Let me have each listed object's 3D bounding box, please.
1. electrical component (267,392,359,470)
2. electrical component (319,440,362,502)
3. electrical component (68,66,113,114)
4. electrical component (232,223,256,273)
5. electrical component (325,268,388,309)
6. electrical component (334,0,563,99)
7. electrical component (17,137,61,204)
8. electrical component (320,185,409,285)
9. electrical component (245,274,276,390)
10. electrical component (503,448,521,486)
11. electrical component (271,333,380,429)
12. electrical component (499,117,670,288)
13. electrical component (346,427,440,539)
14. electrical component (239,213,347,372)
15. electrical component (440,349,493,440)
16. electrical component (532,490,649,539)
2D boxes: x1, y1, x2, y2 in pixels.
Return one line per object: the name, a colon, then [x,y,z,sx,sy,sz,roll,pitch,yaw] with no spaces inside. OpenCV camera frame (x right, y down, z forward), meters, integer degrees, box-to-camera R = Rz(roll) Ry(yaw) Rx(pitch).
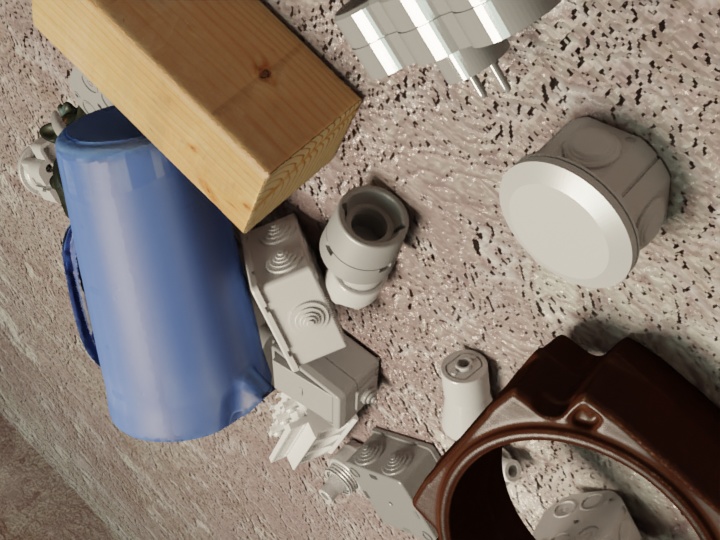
electrical component: [-0.047,0.140,1.026,0.063,0.079,0.121,63,158,17]
electrical component: [-0.014,0.203,1.071,0.043,0.062,0.043,35,152,22]
electrical component: [-0.189,-0.144,0.856,0.080,0.051,0.080,35,152,22]
electrical component: [-0.118,-0.015,0.925,0.078,0.057,0.058,50,154,-6]
electrical component: [0.000,0.000,0.787,0.043,0.043,0.062,44,152,6]
electrical component: [0.050,-0.118,0.536,0.138,0.052,0.073,-2,127,57]
electrical component: [-0.311,-0.101,1.091,0.057,0.058,0.078,14,139,44]
electrical component: [0.004,-0.025,0.734,0.055,0.055,0.047,42,150,10]
electrical component: [-0.090,0.065,1.001,0.074,0.052,0.138,28,148,34]
electrical component: [0.101,0.157,0.856,0.062,0.043,0.043,-7,122,57]
electrical component: [-0.028,0.092,0.936,0.096,0.061,0.061,36,152,21]
electrical component: [0.117,-0.035,0.556,0.080,0.051,0.080,35,152,22]
electrical component: [0.043,0.200,0.996,0.100,0.048,0.099,7,134,52]
electrical component: [-0.052,0.015,0.839,0.099,0.048,0.099,-110,-2,-55]
electrical component: [0.080,0.091,0.800,0.044,0.044,0.065,26,143,36]
electrical component: [0.167,0.202,0.781,0.080,0.080,0.051,-4,119,58]
